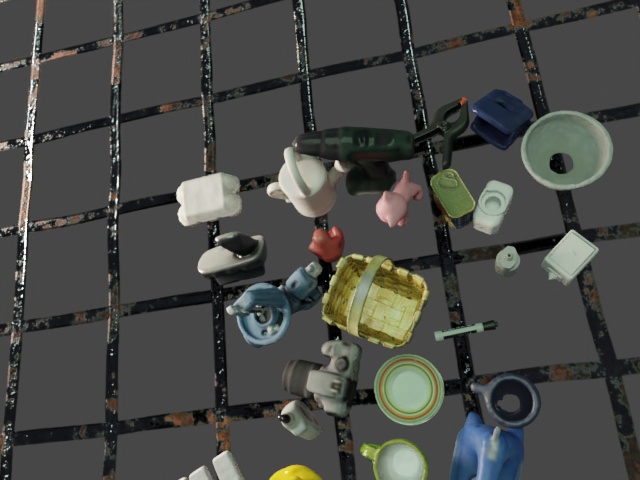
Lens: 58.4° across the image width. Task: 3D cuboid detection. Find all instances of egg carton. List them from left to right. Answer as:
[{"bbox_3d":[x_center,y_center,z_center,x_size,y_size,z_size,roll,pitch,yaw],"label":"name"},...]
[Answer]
[{"bbox_3d":[-0.248,-0.091,1.286,0.150,0.069,0.107,-13,70,9],"label":"egg carton"}]

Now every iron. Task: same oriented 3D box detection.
[{"bbox_3d":[0.270,0.428,0.956,0.118,0.142,0.258,12,76,17],"label":"iron"}]

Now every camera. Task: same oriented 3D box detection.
[{"bbox_3d":[0.001,0.256,1.098,0.136,0.101,0.143,9,75,16],"label":"camera"}]

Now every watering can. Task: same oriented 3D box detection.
[{"bbox_3d":[-0.026,-0.130,1.178,0.173,0.194,0.100,-37,68,0],"label":"watering can"}]

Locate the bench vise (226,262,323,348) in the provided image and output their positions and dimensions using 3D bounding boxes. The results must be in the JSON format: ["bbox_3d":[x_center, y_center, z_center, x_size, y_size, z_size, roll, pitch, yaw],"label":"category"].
[{"bbox_3d":[-0.095,0.108,1.105,0.121,0.220,0.207,28,81,20],"label":"bench vise"}]

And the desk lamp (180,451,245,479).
[{"bbox_3d":[-0.195,0.493,1.008,0.118,0.214,0.203,-35,68,1],"label":"desk lamp"}]

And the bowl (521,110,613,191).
[{"bbox_3d":[0.481,-0.165,1.131,0.167,0.075,0.167,-4,72,12],"label":"bowl"}]

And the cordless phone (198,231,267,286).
[{"bbox_3d":[-0.195,0.022,1.175,0.147,0.185,0.094,-19,69,7],"label":"cordless phone"}]

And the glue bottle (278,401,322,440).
[{"bbox_3d":[-0.045,0.329,1.047,0.037,0.173,0.078,-44,68,-3],"label":"glue bottle"}]

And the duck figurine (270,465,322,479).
[{"bbox_3d":[-0.051,0.458,1.054,0.104,0.086,0.077,0,73,14],"label":"duck figurine"}]

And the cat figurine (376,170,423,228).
[{"bbox_3d":[0.155,-0.081,1.160,0.067,0.118,0.128,23,79,20],"label":"cat figurine"}]

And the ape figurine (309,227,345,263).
[{"bbox_3d":[0.011,0.004,1.181,0.077,0.092,0.076,-16,69,8],"label":"ape figurine"}]

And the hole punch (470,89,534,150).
[{"bbox_3d":[0.372,-0.260,1.179,0.108,0.091,0.101,40,85,22],"label":"hole punch"}]

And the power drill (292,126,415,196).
[{"bbox_3d":[0.079,-0.163,1.155,0.229,0.209,0.075,-4,72,12],"label":"power drill"}]

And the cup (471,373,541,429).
[{"bbox_3d":[0.324,0.282,1.015,0.117,0.095,0.092,16,77,18],"label":"cup"}]
